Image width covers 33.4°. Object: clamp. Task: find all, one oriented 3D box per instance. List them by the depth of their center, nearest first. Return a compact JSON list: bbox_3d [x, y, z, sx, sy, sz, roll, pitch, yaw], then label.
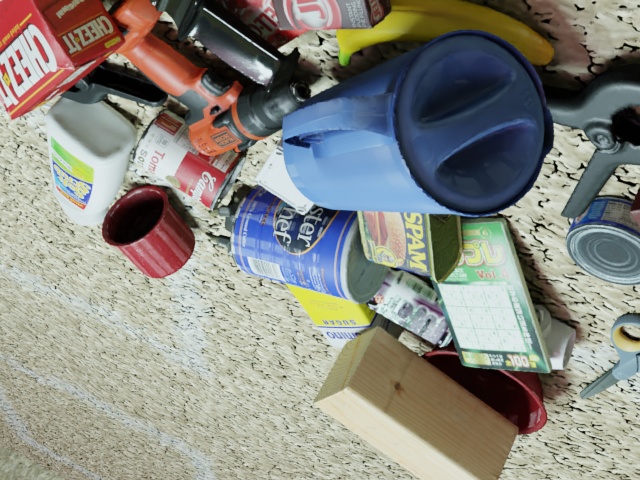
[{"bbox_3d":[0.215,-0.094,0.827,0.164,0.036,0.210,42,151,-17],"label":"clamp"},{"bbox_3d":[-0.234,-0.172,1.119,0.120,0.039,0.172,48,152,-21],"label":"clamp"}]

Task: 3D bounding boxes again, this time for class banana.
[{"bbox_3d":[0.085,-0.166,0.840,0.198,0.037,0.069,9,163,36],"label":"banana"}]

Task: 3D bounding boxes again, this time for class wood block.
[{"bbox_3d":[0.110,0.200,1.214,0.206,0.090,0.090,37,150,-10],"label":"wood block"}]

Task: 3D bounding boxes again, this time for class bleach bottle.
[{"bbox_3d":[-0.276,-0.077,1.279,0.102,0.068,0.251,38,154,6],"label":"bleach bottle"}]

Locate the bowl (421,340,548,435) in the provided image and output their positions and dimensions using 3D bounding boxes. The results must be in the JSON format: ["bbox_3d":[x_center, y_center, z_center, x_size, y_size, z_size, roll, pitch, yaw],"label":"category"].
[{"bbox_3d":[0.191,0.156,1.221,0.162,0.055,0.162,23,150,14],"label":"bowl"}]

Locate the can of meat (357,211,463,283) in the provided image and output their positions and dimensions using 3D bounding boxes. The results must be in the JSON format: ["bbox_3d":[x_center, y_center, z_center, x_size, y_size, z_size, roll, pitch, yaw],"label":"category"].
[{"bbox_3d":[0.086,-0.017,1.030,0.084,0.057,0.102,15,130,32],"label":"can of meat"}]

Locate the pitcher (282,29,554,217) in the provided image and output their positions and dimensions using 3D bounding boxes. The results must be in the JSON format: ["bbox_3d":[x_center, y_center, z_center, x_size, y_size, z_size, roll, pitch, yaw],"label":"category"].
[{"bbox_3d":[0.053,-0.083,0.856,0.149,0.145,0.243,49,161,-17],"label":"pitcher"}]

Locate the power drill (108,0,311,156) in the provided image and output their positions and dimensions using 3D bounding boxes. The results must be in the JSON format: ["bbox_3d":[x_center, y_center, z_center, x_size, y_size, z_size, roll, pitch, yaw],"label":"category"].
[{"bbox_3d":[-0.115,-0.161,1.005,0.187,0.057,0.185,43,149,-21],"label":"power drill"}]

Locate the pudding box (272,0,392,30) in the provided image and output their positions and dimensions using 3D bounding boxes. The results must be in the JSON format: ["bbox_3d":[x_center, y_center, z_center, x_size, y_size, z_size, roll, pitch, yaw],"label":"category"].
[{"bbox_3d":[-0.002,-0.216,0.808,0.090,0.039,0.113,7,126,36],"label":"pudding box"}]

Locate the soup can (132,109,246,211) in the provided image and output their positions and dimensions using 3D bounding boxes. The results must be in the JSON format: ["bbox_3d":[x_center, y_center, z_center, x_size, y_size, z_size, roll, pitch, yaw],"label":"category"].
[{"bbox_3d":[-0.139,-0.086,1.136,0.102,0.068,0.069,32,151,0],"label":"soup can"}]

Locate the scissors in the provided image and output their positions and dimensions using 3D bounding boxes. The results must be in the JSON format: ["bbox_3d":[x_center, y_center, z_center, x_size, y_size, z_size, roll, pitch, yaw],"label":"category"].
[{"bbox_3d":[0.305,0.123,1.106,0.096,0.016,0.202,39,150,-12],"label":"scissors"}]

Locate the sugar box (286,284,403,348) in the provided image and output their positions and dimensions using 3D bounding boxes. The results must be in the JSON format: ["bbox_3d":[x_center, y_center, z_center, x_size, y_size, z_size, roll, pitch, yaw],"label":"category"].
[{"bbox_3d":[0.020,0.066,1.250,0.094,0.048,0.176,5,141,38],"label":"sugar box"}]

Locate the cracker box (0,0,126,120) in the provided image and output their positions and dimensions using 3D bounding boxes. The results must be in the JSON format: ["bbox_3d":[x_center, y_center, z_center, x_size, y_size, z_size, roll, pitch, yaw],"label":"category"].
[{"bbox_3d":[-0.294,-0.234,0.982,0.164,0.072,0.213,-19,106,54],"label":"cracker box"}]

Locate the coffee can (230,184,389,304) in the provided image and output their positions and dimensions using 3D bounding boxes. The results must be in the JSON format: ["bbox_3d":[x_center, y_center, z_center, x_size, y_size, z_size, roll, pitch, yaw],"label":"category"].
[{"bbox_3d":[-0.007,0.001,1.114,0.140,0.102,0.103,13,147,29],"label":"coffee can"}]

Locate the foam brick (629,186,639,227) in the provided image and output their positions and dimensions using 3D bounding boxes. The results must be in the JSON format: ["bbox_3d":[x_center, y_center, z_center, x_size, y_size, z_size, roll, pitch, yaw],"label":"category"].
[{"bbox_3d":[0.295,-0.020,0.854,0.053,0.051,0.078,-9,133,50],"label":"foam brick"}]

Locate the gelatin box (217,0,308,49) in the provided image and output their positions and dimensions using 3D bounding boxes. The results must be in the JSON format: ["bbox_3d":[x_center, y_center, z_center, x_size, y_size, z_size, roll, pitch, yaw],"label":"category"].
[{"bbox_3d":[-0.048,-0.200,0.909,0.073,0.030,0.089,42,150,-21],"label":"gelatin box"}]

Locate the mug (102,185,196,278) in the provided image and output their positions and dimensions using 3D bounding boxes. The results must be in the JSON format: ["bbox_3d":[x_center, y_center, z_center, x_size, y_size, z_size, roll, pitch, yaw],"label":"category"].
[{"bbox_3d":[-0.211,-0.013,1.309,0.117,0.093,0.081,46,174,46],"label":"mug"}]

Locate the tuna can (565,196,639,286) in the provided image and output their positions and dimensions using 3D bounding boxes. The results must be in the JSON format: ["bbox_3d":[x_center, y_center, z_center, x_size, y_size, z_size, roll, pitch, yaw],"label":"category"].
[{"bbox_3d":[0.261,0.002,0.938,0.086,0.033,0.086,23,150,14],"label":"tuna can"}]
